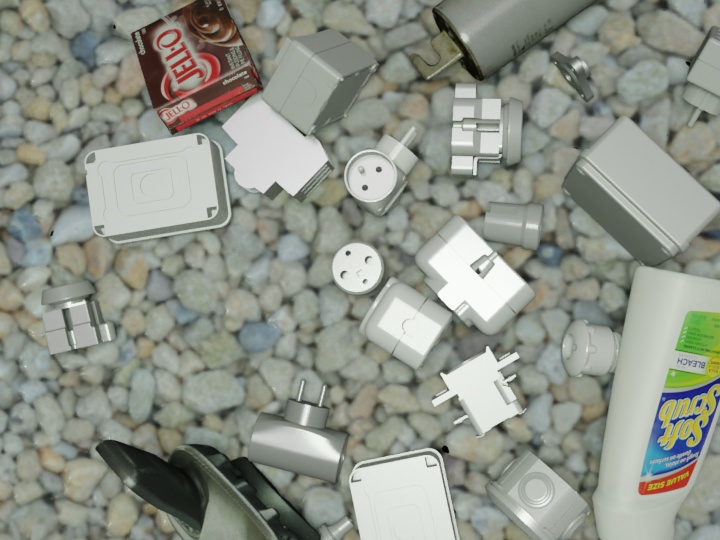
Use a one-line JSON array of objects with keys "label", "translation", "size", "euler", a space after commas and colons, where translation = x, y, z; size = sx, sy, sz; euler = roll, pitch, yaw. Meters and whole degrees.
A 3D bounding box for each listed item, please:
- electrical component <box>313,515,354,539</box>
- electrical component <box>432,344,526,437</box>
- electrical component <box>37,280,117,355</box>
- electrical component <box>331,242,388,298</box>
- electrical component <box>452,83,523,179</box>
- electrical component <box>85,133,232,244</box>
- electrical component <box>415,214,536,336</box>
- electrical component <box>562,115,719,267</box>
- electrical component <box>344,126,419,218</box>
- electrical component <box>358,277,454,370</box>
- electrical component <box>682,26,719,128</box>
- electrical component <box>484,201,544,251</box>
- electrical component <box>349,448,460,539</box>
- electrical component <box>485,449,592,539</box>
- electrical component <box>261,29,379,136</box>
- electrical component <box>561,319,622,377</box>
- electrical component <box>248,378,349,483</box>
[{"label": "electrical component", "translation": [-0.032, 0.231, 0.910], "size": [0.061, 0.035, 0.035], "euler": [-39, 83, 0]}, {"label": "electrical component", "translation": [0.103, 0.101, 0.903], "size": [0.081, 0.042, 0.063], "euler": [-31, 87, 3]}, {"label": "electrical component", "translation": [-0.251, 0.040, 0.940], "size": [0.066, 0.048, 0.055], "euler": [-13, 92, 5]}, {"label": "electrical component", "translation": [0.000, 0.000, 0.913], "size": [0.045, 0.055, 0.045], "euler": [0, 86, 6]}, {"label": "electrical component", "translation": [0.109, -0.117, 0.911], "size": [0.057, 0.058, 0.078], "euler": [2, 86, 9]}, {"label": "electrical component", "translation": [-0.174, -0.070, 0.934], "size": [0.113, 0.057, 0.078], "euler": [-9, 85, 5]}, {"label": "electrical component", "translation": [0.093, 0.008, 0.904], "size": [0.059, 0.054, 0.095], "euler": [-44, 83, 1]}, {"label": "electrical component", "translation": [0.225, -0.060, 0.869], "size": [0.056, 0.108, 0.109], "euler": [-45, 83, -2]}, {"label": "electrical component", "translation": [0.023, -0.087, 0.906], "size": [0.043, 0.077, 0.079], "euler": [37, 90, 7]}, {"label": "electrical component", "translation": [0.038, 0.044, 0.886], "size": [0.059, 0.095, 0.053], "euler": [33, 89, 7]}, {"label": "electrical component", "translation": [0.294, -0.154, 0.895], "size": [0.047, 0.065, 0.076], "euler": [29, 118, 7]}, {"label": "electrical component", "translation": [0.130, -0.039, 0.912], "size": [0.046, 0.040, 0.040], "euler": [8, 87, 12]}, {"label": "electrical component", "translation": [0.039, 0.210, 0.893], "size": [0.078, 0.057, 0.113], "euler": [-12, 85, 5]}, {"label": "electrical component", "translation": [0.145, 0.189, 0.874], "size": [0.080, 0.080, 0.051], "euler": [43, 85, 7]}, {"label": "electrical component", "translation": [-0.034, -0.164, 0.913], "size": [0.061, 0.096, 0.061], "euler": [39, 120, 7]}, {"label": "electrical component", "translation": [0.202, 0.067, 0.896], "size": [0.062, 0.048, 0.048], "euler": [8, 86, -12]}, {"label": "electrical component", "translation": [-0.048, 0.133, 0.913], "size": [0.077, 0.044, 0.079], "euler": [13, 87, 6]}]
